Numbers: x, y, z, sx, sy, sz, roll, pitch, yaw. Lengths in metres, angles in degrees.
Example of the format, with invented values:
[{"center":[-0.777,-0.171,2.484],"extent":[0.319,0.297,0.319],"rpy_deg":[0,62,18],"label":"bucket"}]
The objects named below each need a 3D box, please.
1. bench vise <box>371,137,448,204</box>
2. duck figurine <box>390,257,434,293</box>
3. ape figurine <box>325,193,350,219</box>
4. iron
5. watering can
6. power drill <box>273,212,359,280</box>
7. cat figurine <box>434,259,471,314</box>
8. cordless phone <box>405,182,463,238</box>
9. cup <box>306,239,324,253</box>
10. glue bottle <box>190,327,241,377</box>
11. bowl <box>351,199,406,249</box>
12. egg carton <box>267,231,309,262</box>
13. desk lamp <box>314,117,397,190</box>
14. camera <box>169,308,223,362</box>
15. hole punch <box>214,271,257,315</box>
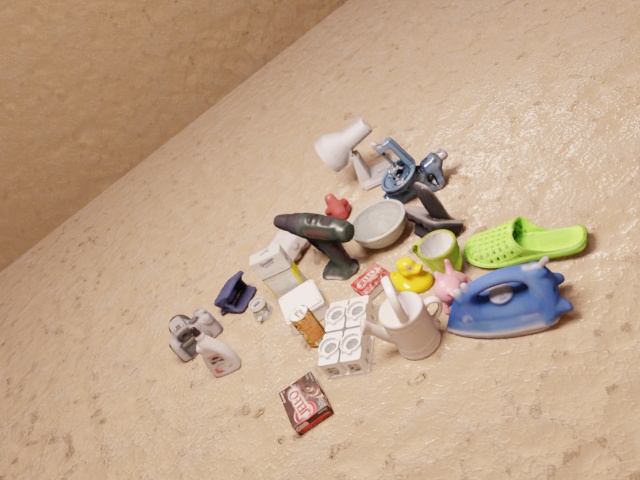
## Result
[{"center":[0.240,-0.217,1.595],"extent":[0.207,0.220,0.121],"rpy_deg":[-37,33,-6],"label":"bench vise"},{"center":[0.209,0.078,1.366],"extent":[0.104,0.086,0.077],"rpy_deg":[-5,43,36],"label":"duck figurine"},{"center":[0.046,-0.104,1.730],"extent":[0.077,0.092,0.076],"rpy_deg":[-26,34,11],"label":"ape figurine"},{"center":[0.356,0.112,1.147],"extent":[0.257,0.142,0.118],"rpy_deg":[-18,36,21],"label":"iron"},{"center":[0.167,0.160,1.197],"extent":[0.173,0.195,0.100],"rpy_deg":[-38,34,-7],"label":"watering can"},{"center":[0.006,0.010,1.510],"extent":[0.228,0.209,0.076],"rpy_deg":[-2,44,38],"label":"power drill"},{"center":[0.283,0.098,1.249],"extent":[0.067,0.118,0.128],"rpy_deg":[-15,37,26],"label":"cat figurine"},{"center":[0.266,-0.086,1.438],"extent":[0.094,0.185,0.147],"rpy_deg":[-42,34,-13],"label":"cordless phone"},{"center":[0.015,0.006,1.612],"extent":[0.091,0.095,0.117],"rpy_deg":[-19,36,20],"label":"cup"},{"center":[-0.273,0.274,1.436],"extent":[0.078,0.174,0.037],"rpy_deg":[-27,34,9],"label":"glue bottle"},{"center":[0.166,-0.031,1.552],"extent":[0.167,0.075,0.167],"rpy_deg":[-22,35,17],"label":"bowl"},{"center":[-0.099,0.030,1.699],"extent":[0.107,0.070,0.150],"rpy_deg":[1,46,40],"label":"egg carton"},{"center":[0.113,-0.264,1.768],"extent":[0.203,0.214,0.118],"rpy_deg":[-23,35,15],"label":"desk lamp"},{"center":[-0.373,0.246,1.622],"extent":[0.143,0.101,0.136],"rpy_deg":[-42,34,-13],"label":"camera"},{"center":[-0.257,0.151,1.656],"extent":[0.100,0.091,0.109],"rpy_deg":[-5,42,35],"label":"hole punch"}]
